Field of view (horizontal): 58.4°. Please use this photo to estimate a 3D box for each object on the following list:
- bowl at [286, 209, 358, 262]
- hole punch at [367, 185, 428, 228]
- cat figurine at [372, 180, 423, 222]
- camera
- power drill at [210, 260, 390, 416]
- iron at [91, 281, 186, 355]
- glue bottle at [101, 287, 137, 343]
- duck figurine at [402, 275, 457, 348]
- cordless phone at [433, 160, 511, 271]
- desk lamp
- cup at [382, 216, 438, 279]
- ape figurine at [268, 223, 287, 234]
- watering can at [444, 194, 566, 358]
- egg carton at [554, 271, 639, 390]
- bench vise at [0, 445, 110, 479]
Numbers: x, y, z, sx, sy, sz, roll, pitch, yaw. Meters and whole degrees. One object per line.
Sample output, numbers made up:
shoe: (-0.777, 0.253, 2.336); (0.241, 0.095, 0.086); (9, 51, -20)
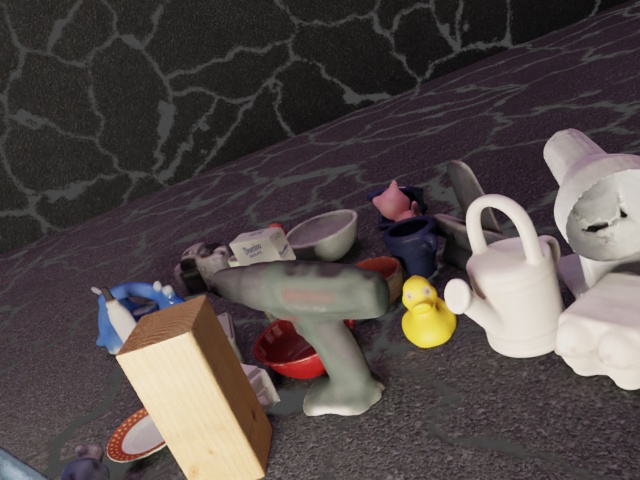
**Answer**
bowl: (0.011, 0.004, 1.193); (0.167, 0.075, 0.167); (-19, 19, 7)
hole punch: (0.166, -0.086, 1.242); (0.108, 0.091, 0.101); (-10, 22, 30)
cat figurine: (0.161, -0.059, 1.132); (0.067, 0.118, 0.127); (-28, 20, -17)
camera: (-0.250, 0.047, 1.321); (0.143, 0.101, 0.137); (-15, 20, 19)
power drill: (-0.011, 0.115, 0.715); (0.229, 0.209, 0.076); (-12, 22, 27)
iron: (-0.332, 0.135, 1.111); (0.257, 0.142, 0.119); (-12, 22, 27)
glue bottle: (-0.345, 0.156, 1.020); (0.037, 0.173, 0.078); (-32, 22, -26)
duck figurine: (0.144, 0.089, 0.804); (0.077, 0.086, 0.104); (-18, 20, 12)
cordless phone: (0.234, -0.051, 0.929); (0.094, 0.185, 0.147); (-27, 20, -13)
desk lamp: (0.337, -0.023, 0.698); (0.118, 0.214, 0.203); (-18, 20, 10)
cup: (0.167, 0.020, 0.949); (0.092, 0.095, 0.117); (-28, 20, -18)
ape figurine: (-0.086, 0.005, 1.270); (0.076, 0.092, 0.077); (-31, 21, -23)
watering can: (0.225, 0.039, 0.685); (0.100, 0.194, 0.173); (-5, 25, 40)
egg carton: (0.331, 0.091, 0.620); (0.150, 0.069, 0.107); (-32, 22, -27)
bench vise: (-0.289, 0.273, 0.576); (0.121, 0.220, 0.207); (-26, 20, -10)
